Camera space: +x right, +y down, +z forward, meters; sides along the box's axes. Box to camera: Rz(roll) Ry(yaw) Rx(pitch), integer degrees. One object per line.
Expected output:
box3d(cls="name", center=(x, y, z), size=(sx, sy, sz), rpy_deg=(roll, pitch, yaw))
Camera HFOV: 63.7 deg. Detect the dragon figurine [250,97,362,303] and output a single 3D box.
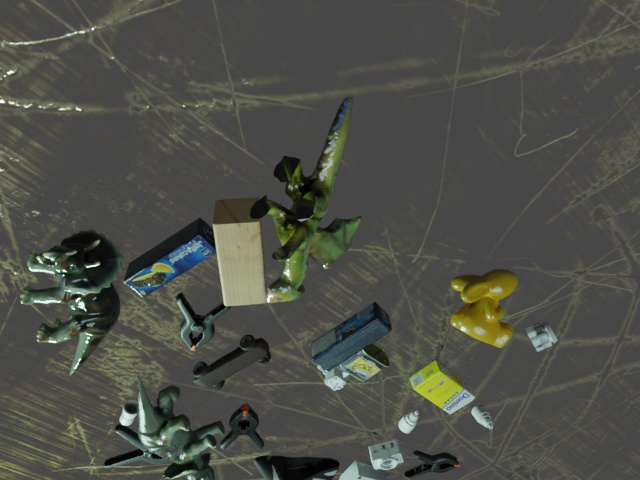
box3d(cls="dragon figurine", center=(0.003, -0.051, 1.006), size=(0.123, 0.411, 0.240), rpy_deg=(32, -3, 34))
